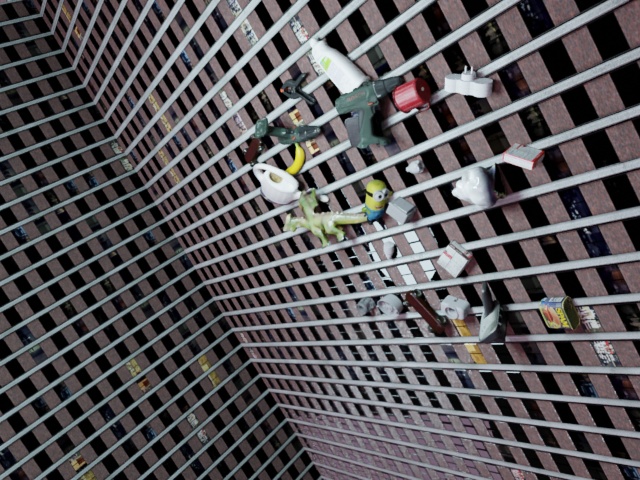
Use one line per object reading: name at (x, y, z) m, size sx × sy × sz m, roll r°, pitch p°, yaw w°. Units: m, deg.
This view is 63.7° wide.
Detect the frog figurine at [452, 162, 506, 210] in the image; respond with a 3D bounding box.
frog figurine at (0.466, -0.154, 1.560) m, size 0.158 × 0.125 × 0.135 m, roll -10°, pitch 130°, yaw 40°

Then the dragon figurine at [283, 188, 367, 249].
dragon figurine at (0.006, -0.106, 2.107) m, size 0.405 × 0.125 × 0.241 m, roll -29°, pitch 106°, yaw 37°

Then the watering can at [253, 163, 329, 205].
watering can at (-0.136, -0.214, 2.211) m, size 0.348 × 0.106 × 0.220 m, roll 29°, pitch 157°, yaw 0°
